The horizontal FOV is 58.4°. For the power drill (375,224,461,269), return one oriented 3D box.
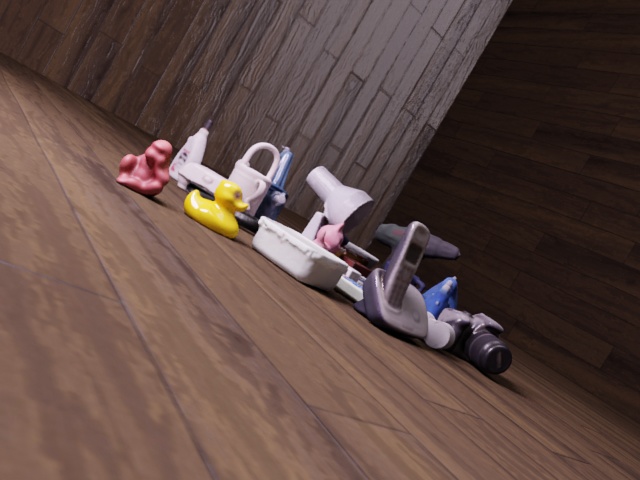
[{"bbox_3d":[0.226,0.064,1.514,0.229,0.208,0.076,32,3,26],"label":"power drill"}]

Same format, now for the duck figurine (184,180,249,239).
[{"bbox_3d":[-0.171,-0.062,0.974,0.104,0.086,0.077,30,3,-7],"label":"duck figurine"}]

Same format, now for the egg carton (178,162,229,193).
[{"bbox_3d":[-0.251,-0.121,1.315,0.150,0.069,0.107,30,3,5],"label":"egg carton"}]

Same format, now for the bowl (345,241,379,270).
[{"bbox_3d":[0.085,0.049,1.672,0.167,0.075,0.167,30,3,-1],"label":"bowl"}]

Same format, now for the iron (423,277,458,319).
[{"bbox_3d":[0.292,0.149,1.392,0.118,0.141,0.259,31,3,14],"label":"iron"}]

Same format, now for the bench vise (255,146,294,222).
[{"bbox_3d":[-0.114,-0.142,1.548,0.122,0.220,0.206,27,4,-43],"label":"bench vise"}]

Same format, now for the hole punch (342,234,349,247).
[{"bbox_3d":[0.009,0.003,1.558,0.109,0.091,0.101,29,3,-19],"label":"hole punch"}]

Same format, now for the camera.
[{"bbox_3d":[0.317,0.201,1.148,0.143,0.101,0.136,29,3,-16],"label":"camera"}]

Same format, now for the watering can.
[{"bbox_3d":[-0.173,-0.154,1.416,0.172,0.194,0.101,32,4,34],"label":"watering can"}]

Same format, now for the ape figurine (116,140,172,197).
[{"bbox_3d":[-0.267,-0.118,0.907,0.077,0.092,0.076,31,3,15],"label":"ape figurine"}]

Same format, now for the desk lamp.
[{"bbox_3d":[0.002,-0.064,1.427,0.202,0.213,0.118,31,3,18],"label":"desk lamp"}]

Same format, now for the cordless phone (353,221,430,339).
[{"bbox_3d":[0.157,0.070,0.982,0.148,0.185,0.093,27,4,-44],"label":"cordless phone"}]

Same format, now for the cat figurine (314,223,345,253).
[{"bbox_3d":[0.012,0.005,1.309,0.067,0.118,0.128,31,3,17],"label":"cat figurine"}]

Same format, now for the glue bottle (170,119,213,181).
[{"bbox_3d":[-0.314,-0.224,1.423,0.077,0.173,0.037,32,4,38],"label":"glue bottle"}]

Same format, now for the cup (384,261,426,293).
[{"bbox_3d":[0.190,0.117,1.374,0.117,0.095,0.092,32,4,38],"label":"cup"}]
